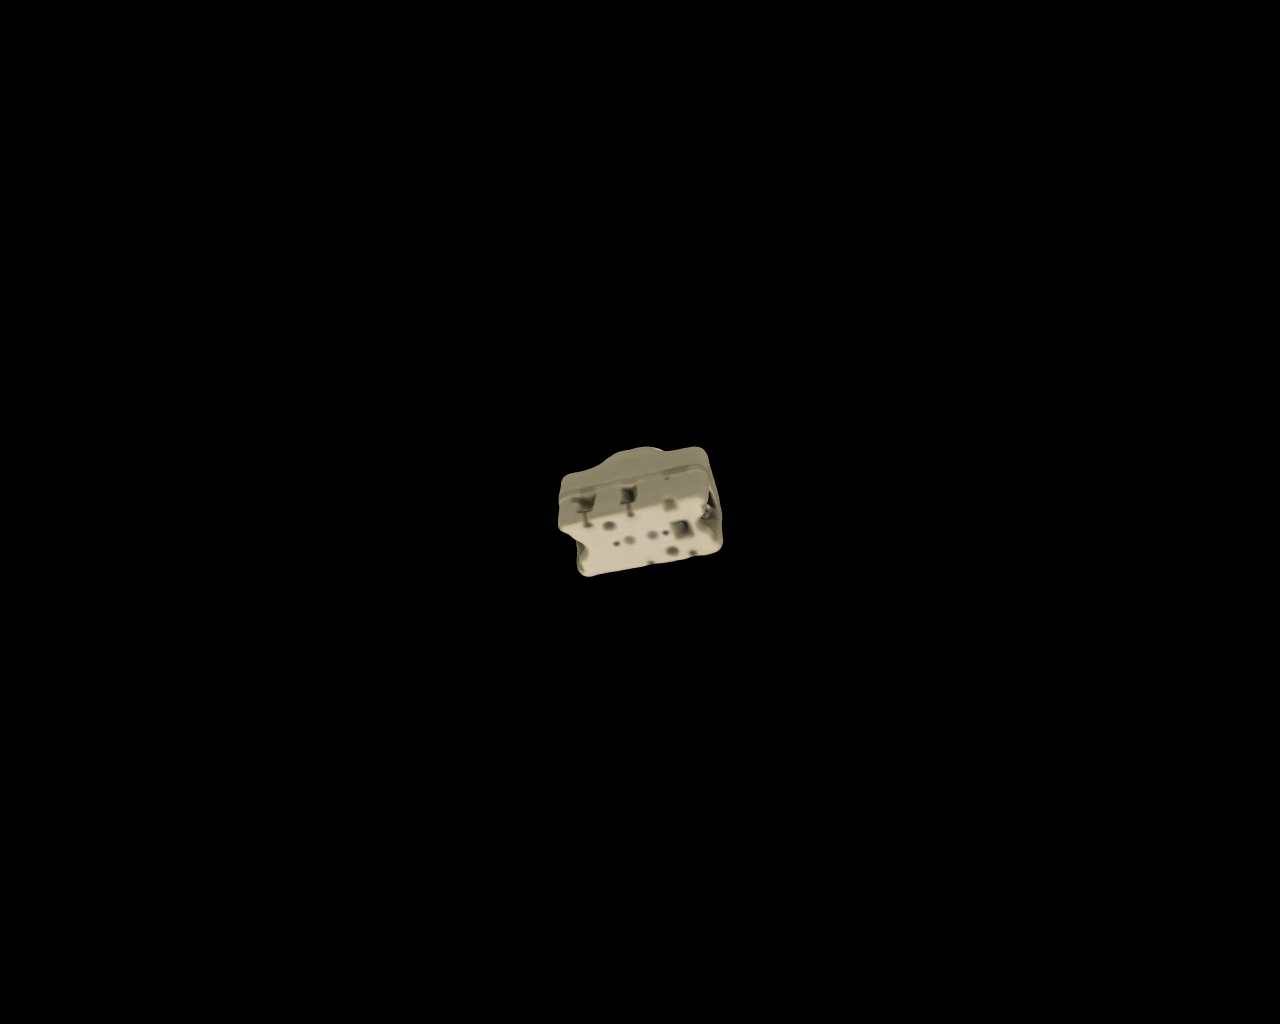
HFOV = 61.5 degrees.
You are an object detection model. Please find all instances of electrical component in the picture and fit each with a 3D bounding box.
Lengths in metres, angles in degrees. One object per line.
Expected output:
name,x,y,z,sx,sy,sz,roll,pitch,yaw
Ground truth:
electrical component,0.001,-0.003,0.650,0.089,0.050,0.056,-12,40,10
